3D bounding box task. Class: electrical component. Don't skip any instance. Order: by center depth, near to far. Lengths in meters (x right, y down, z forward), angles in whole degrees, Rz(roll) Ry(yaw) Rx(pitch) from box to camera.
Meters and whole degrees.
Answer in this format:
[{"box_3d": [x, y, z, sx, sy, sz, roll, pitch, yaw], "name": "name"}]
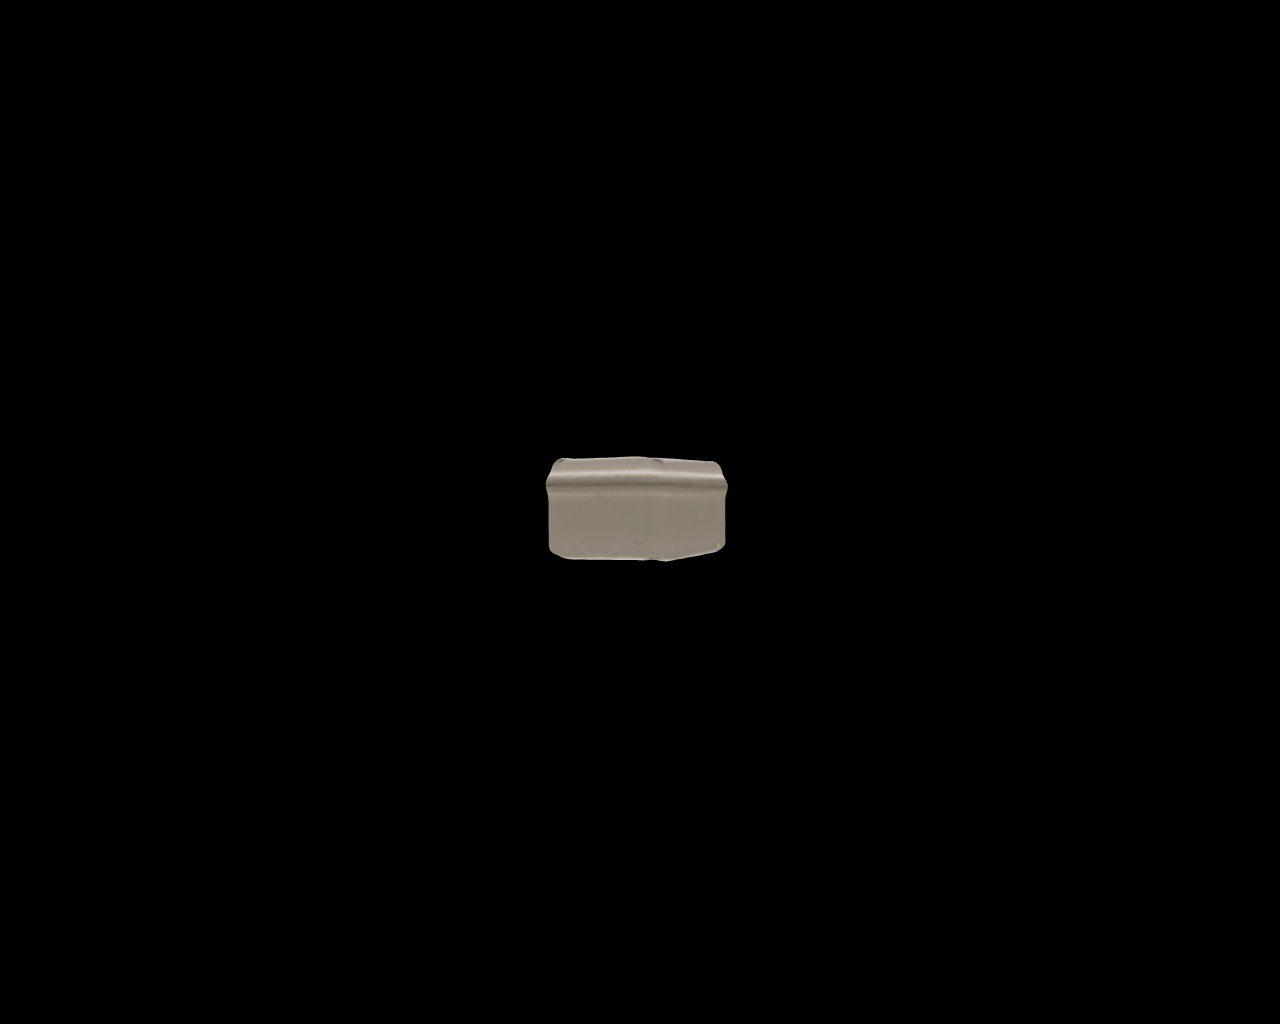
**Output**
[{"box_3d": [0.001, -0.003, 0.650, 0.078, 0.057, 0.113, 0, 0, 24], "name": "electrical component"}]
